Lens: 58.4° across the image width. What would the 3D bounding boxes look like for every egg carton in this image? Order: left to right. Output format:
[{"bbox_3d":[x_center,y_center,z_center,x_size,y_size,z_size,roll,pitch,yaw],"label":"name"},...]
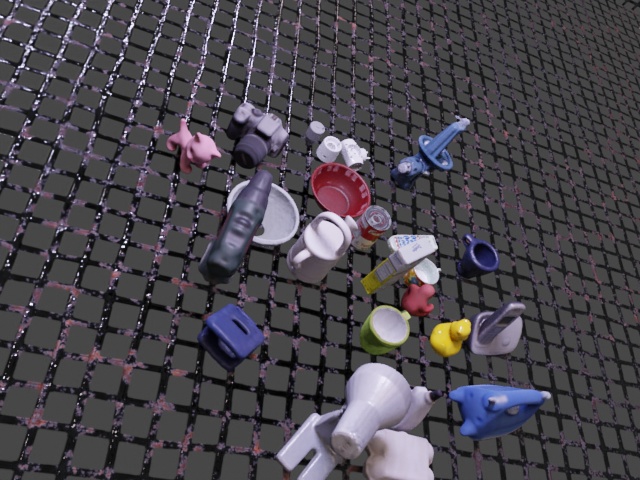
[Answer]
[{"bbox_3d":[0.154,0.432,1.123,0.150,0.069,0.107,18,54,-16],"label":"egg carton"}]

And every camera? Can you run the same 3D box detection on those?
[{"bbox_3d":[-0.160,-0.247,1.370,0.143,0.100,0.137,34,51,-4],"label":"camera"}]

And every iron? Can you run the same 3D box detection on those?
[{"bbox_3d":[0.420,0.359,1.259,0.259,0.141,0.118,1,60,-27],"label":"iron"}]

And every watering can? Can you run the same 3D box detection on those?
[{"bbox_3d":[0.010,0.003,1.239,0.101,0.193,0.173,33,51,-5],"label":"watering can"}]

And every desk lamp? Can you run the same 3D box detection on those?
[{"bbox_3d":[0.051,0.340,1.035,0.118,0.213,0.204,45,51,5],"label":"desk lamp"}]

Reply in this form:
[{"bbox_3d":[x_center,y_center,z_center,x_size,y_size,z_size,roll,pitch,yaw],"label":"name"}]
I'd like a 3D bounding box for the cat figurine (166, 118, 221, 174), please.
[{"bbox_3d":[-0.279,-0.212,1.276,0.067,0.117,0.127,-27,75,-36],"label":"cat figurine"}]

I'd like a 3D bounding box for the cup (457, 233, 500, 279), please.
[{"bbox_3d":[0.388,0.049,1.468,0.092,0.094,0.117,-26,75,-36],"label":"cup"}]

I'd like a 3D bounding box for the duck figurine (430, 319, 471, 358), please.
[{"bbox_3d":[0.309,0.220,1.325,0.105,0.086,0.077,-32,78,-38],"label":"duck figurine"}]

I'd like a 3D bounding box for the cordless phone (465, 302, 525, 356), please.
[{"bbox_3d":[0.436,0.199,1.340,0.148,0.184,0.094,1,60,-26],"label":"cordless phone"}]

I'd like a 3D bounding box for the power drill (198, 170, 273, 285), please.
[{"bbox_3d":[-0.172,-0.008,1.144,0.076,0.208,0.230,26,52,-10],"label":"power drill"}]

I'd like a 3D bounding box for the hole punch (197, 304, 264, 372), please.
[{"bbox_3d":[-0.167,0.178,1.104,0.108,0.091,0.101,45,51,5],"label":"hole punch"}]

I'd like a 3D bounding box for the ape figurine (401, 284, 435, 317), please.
[{"bbox_3d":[0.235,0.134,1.337,0.076,0.092,0.077,-10,65,-31],"label":"ape figurine"}]

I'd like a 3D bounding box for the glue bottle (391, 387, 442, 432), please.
[{"bbox_3d":[0.193,0.328,1.141,0.037,0.173,0.078,9,57,-22],"label":"glue bottle"}]

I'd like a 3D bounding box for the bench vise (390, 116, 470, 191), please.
[{"bbox_3d":[0.302,-0.224,1.515,0.121,0.219,0.208,40,51,1],"label":"bench vise"}]

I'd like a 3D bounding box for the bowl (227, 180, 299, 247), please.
[{"bbox_3d":[-0.135,-0.047,1.273,0.168,0.074,0.167,13,55,-19],"label":"bowl"}]
